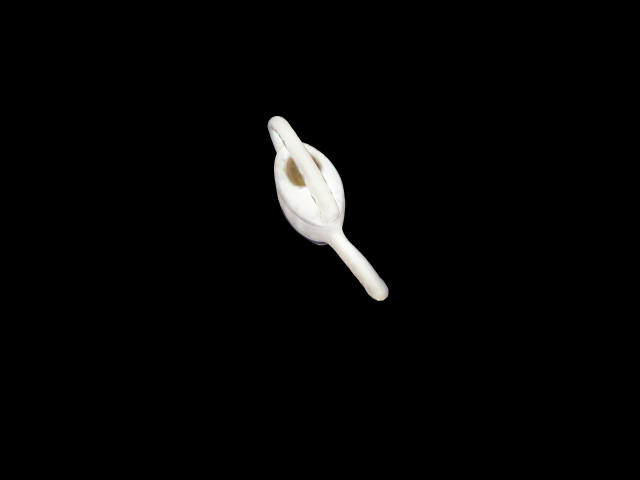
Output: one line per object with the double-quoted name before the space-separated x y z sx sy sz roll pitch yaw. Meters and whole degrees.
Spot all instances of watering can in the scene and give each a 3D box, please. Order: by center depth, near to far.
"watering can" 0.003 -0.043 0.850 0.104 0.351 0.221 -27 -13 -6
